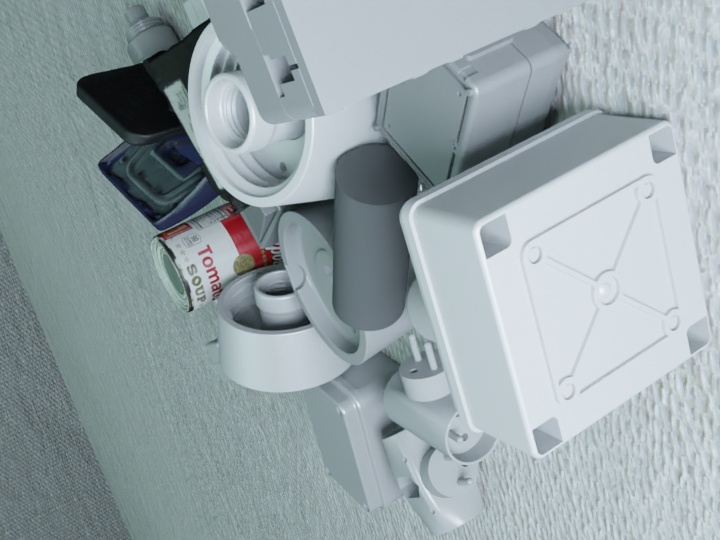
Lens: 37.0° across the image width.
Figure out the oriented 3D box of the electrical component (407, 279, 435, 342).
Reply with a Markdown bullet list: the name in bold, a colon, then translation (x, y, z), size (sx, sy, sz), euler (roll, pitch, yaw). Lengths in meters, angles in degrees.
- **electrical component**: translation (0.058, 0.019, 0.609), size (0.045, 0.045, 0.055), euler (66, 158, -8)

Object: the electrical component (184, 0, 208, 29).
- **electrical component**: translation (-0.071, -0.157, 0.696), size (0.077, 0.047, 0.065), euler (-1, 114, 65)

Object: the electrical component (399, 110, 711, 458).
- **electrical component**: translation (0.084, 0.003, 0.448), size (0.056, 0.109, 0.108), euler (20, 132, 56)

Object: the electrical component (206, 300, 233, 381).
- **electrical component**: translation (-0.110, 0.055, 0.997), size (0.076, 0.066, 0.047), euler (65, 158, -4)

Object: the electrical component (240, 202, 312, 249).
- **electrical component**: translation (-0.060, -0.059, 0.762), size (0.061, 0.061, 0.096), euler (60, 158, 8)

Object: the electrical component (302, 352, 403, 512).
- **electrical component**: translation (0.003, 0.119, 0.828), size (0.078, 0.057, 0.113), euler (32, 143, 52)

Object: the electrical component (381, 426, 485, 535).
- **electrical component**: translation (0.057, 0.140, 0.749), size (0.077, 0.043, 0.079), euler (62, 158, 3)

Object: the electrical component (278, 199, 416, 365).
- **electrical component**: translation (0.000, 0.000, 0.695), size (0.108, 0.060, 0.108), euler (50, 155, 33)

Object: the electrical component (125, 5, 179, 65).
- **electrical component**: translation (-0.174, -0.190, 0.895), size (0.062, 0.043, 0.043), euler (61, 158, 9)

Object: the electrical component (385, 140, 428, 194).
- **electrical component**: translation (0.030, -0.052, 0.582), size (0.080, 0.051, 0.080), euler (48, 153, 34)

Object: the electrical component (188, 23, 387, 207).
- **electrical component**: translation (-0.044, -0.083, 0.548), size (0.108, 0.060, 0.108), euler (19, 117, 42)

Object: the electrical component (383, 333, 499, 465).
- **electrical component**: translation (0.048, 0.078, 0.699), size (0.077, 0.043, 0.079), euler (24, 136, 58)

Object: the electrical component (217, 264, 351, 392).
- **electrical component**: translation (-0.056, 0.035, 0.806), size (0.108, 0.108, 0.060), euler (37, 141, 48)

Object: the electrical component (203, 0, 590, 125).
- **electrical component**: translation (0.021, -0.122, 0.391), size (0.062, 0.150, 0.089), euler (7, 121, 63)

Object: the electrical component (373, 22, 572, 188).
- **electrical component**: translation (0.051, -0.086, 0.483), size (0.061, 0.061, 0.096), euler (52, 156, 26)
